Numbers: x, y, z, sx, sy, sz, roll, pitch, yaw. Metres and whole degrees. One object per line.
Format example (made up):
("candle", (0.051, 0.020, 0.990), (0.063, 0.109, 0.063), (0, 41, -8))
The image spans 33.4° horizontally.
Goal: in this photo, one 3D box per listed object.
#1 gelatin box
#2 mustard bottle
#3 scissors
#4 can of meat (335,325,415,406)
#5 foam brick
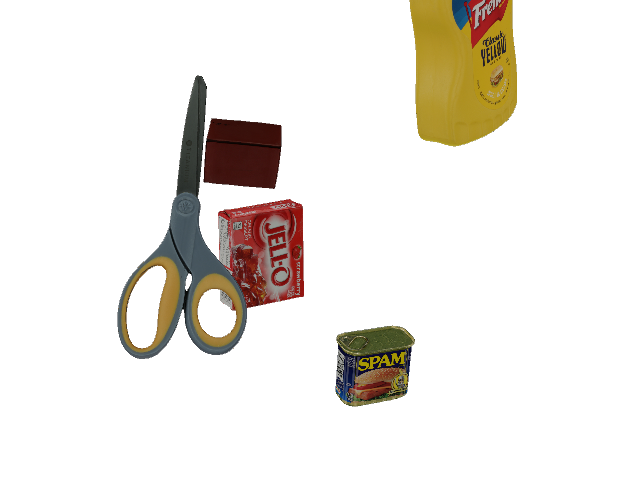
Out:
("gelatin box", (-0.052, 0.012, 0.950), (0.073, 0.089, 0.030), (-10, 22, -29))
("mustard bottle", (0.101, -0.171, 0.758), (0.058, 0.191, 0.096), (18, 39, 37))
("scissors", (-0.077, -0.009, 0.737), (0.096, 0.201, 0.016), (20, -11, 0))
("can of meat", (0.071, 0.168, 1.421), (0.102, 0.084, 0.057), (-7, 25, -21))
("foam brick", (-0.081, -0.091, 1.118), (0.078, 0.051, 0.053), (5, 31, -2))
